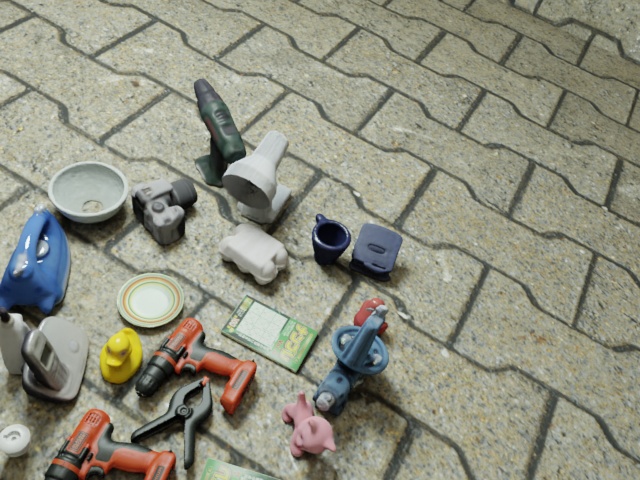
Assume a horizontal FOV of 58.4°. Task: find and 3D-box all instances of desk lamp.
[{"bbox_3d":[-0.137,-0.137,1.329,0.118,0.213,0.203,25,49,6],"label":"desk lamp"}]

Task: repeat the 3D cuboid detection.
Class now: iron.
[{"bbox_3d":[-0.563,0.014,1.135,0.119,0.141,0.258,3,51,-13],"label":"iron"}]

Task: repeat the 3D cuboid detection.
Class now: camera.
[{"bbox_3d":[-0.341,-0.085,1.304,0.137,0.101,0.143,-28,63,-32],"label":"camera"}]

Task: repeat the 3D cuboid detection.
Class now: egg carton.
[{"bbox_3d":[-0.147,0.030,1.285,0.150,0.069,0.107,32,51,11],"label":"egg carton"}]

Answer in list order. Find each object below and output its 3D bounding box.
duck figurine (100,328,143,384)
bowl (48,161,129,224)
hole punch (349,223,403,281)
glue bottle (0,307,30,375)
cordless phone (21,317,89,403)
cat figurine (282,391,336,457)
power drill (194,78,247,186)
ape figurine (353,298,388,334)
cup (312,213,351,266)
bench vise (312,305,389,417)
[{"bbox_3d":[-0.372,0.204,1.069,0.077,0.086,0.104,12,50,-6],"label":"duck figurine"},{"bbox_3d":[-0.513,-0.094,1.281,0.167,0.075,0.167,8,50,-9],"label":"bowl"},{"bbox_3d":[0.133,0.029,1.349,0.108,0.091,0.101,20,49,1],"label":"hole punch"},{"bbox_3d":[-0.535,0.165,0.998,0.037,0.173,0.078,1,51,-15],"label":"glue bottle"},{"bbox_3d":[-0.465,0.186,0.993,0.094,0.185,0.147,4,51,-12],"label":"cordless phone"},{"bbox_3d":[-0.019,0.337,1.038,0.067,0.118,0.127,-8,54,-21],"label":"cat figurine"},{"bbox_3d":[-0.254,-0.245,1.388,0.076,0.208,0.229,-20,59,-28],"label":"power drill"},{"bbox_3d":[0.114,0.159,1.237,0.076,0.092,0.077,-3,52,-17],"label":"ape figurine"},{"bbox_3d":[0.012,0.005,1.333,0.092,0.095,0.117,-15,57,-26],"label":"cup"},{"bbox_3d":[0.074,0.230,1.084,0.121,0.220,0.207,18,49,0],"label":"bench vise"}]
